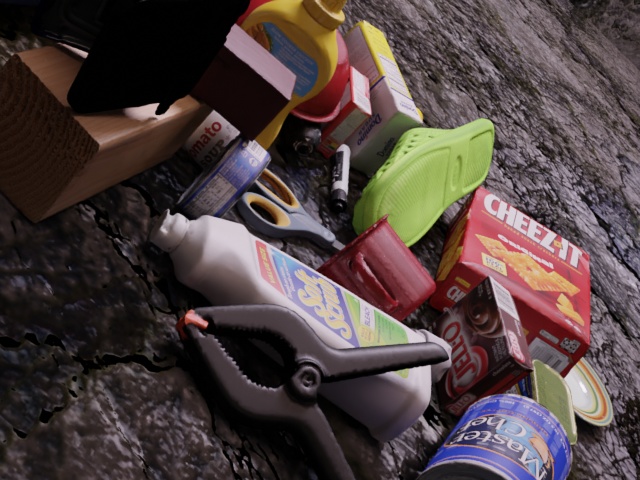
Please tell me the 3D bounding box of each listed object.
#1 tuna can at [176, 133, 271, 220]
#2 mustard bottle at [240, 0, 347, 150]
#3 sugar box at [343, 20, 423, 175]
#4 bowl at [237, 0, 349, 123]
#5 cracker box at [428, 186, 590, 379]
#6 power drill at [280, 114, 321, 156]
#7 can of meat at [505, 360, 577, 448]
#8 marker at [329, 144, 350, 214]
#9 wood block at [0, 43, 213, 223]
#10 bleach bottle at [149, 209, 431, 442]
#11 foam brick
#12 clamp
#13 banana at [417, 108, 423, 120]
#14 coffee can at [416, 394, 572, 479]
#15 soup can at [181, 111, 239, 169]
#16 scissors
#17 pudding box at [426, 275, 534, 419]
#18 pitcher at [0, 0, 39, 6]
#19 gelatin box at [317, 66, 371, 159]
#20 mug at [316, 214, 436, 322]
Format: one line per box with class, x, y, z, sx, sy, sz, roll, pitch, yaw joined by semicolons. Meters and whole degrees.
tuna can;-0.081;-0.050;0.899;0.033;0.086;0.086;42;27;-10
mustard bottle;-0.040;-0.165;0.996;0.096;0.192;0.058;41;28;-9
sugar box;0.053;-0.167;1.240;0.048;0.093;0.176;22;36;-37
bowl;-0.023;-0.200;1.099;0.162;0.055;0.162;33;34;-26
cracker box;0.216;0.042;1.180;0.164;0.072;0.213;33;29;-3
power drill;-0.077;-0.183;1.123;0.187;0.057;0.184;31;31;-30
can of meat;0.184;0.168;0.974;0.057;0.084;0.102;37;28;-15
marker;0.022;-0.065;1.136;0.020;0.020;0.121;36;29;-19
wood block;-0.172;-0.099;0.834;0.091;0.090;0.205;46;26;1
bleach bottle;-0.026;0.059;0.855;0.250;0.068;0.102;34;30;-17
foam brick;-0.065;-0.131;0.872;0.078;0.053;0.051;40;28;-17
clamp;-0.013;0.117;0.783;0.209;0.036;0.164;24;64;-13
banana;0.109;-0.122;1.324;0.069;0.037;0.198;52;22;-32
coffee can;0.137;0.195;0.850;0.103;0.103;0.140;48;27;5
soup can;-0.113;-0.117;0.966;0.102;0.069;0.068;44;27;-4
scissors;-0.007;0.001;1.011;0.201;0.016;0.096;42;29;-7
pudding box;0.149;0.102;1.008;0.039;0.090;0.113;35;29;-24
pitcher;-0.223;-0.281;0.964;0.149;0.145;0.242;48;30;14
gelatin box;0.022;-0.142;1.184;0.030;0.073;0.089;35;28;-23
mug;0.050;0.036;0.952;0.081;0.093;0.117;52;3;1
